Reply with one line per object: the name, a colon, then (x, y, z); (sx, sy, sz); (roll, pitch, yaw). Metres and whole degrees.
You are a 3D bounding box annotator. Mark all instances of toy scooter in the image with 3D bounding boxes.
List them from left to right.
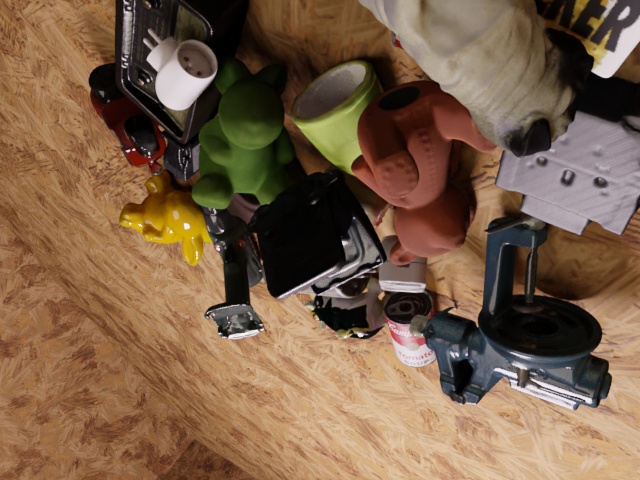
toy scooter: (-0.284, -0.172, 0.821); (0.184, 0.075, 0.135); (54, 165, 25)

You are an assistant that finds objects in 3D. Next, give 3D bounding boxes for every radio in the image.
radio: (-0.176, -0.232, 0.648); (0.131, 0.073, 0.229); (39, 148, -1)

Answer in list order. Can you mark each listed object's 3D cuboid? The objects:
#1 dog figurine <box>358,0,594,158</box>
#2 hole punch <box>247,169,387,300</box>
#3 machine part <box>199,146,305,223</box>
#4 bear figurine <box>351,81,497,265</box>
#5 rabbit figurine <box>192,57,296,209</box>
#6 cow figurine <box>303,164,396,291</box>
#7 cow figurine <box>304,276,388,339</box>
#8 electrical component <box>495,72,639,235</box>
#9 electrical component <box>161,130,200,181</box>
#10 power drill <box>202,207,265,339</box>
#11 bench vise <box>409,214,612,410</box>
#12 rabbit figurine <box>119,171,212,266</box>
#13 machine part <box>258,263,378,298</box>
dog figurine: (0.075, -0.147, 0.340); (0.190, 0.121, 0.172); (47, -169, -48)
hole punch: (-0.001, -0.002, 0.590); (0.142, 0.092, 0.116); (-31, 65, 37)
machine part: (-0.094, -0.085, 0.761); (0.180, 0.056, 0.179); (30, 147, 22)
bear figurine: (0.104, -0.042, 0.504); (0.132, 0.120, 0.195); (-119, 5, -55)
rabbit figurine: (-0.071, -0.122, 0.591); (0.121, 0.159, 0.170); (7, 164, -12)
cow figurine: (0.006, -0.011, 0.670); (0.127, 0.085, 0.194); (39, 125, 17)
cow figurine: (0.032, 0.108, 0.823); (0.167, 0.098, 0.068); (-4, 134, 50)
electrical component: (0.213, -0.067, 0.439); (0.115, 0.058, 0.134); (28, 146, 26)
electrical component: (-0.195, -0.128, 0.803); (0.048, 0.075, 0.119); (35, 144, 12)
power drill: (-0.147, 0.040, 0.862); (0.231, 0.086, 0.207); (73, -179, -51)
bench vise: (0.200, 0.073, 0.581); (0.224, 0.129, 0.240); (22, 124, 46)
rabbit figurine: (-0.251, -0.033, 0.931); (0.162, 0.122, 0.173); (53, 151, -19)
machine part: (-0.009, 0.044, 0.808); (0.243, 0.079, 0.079); (-2, 128, 49)
